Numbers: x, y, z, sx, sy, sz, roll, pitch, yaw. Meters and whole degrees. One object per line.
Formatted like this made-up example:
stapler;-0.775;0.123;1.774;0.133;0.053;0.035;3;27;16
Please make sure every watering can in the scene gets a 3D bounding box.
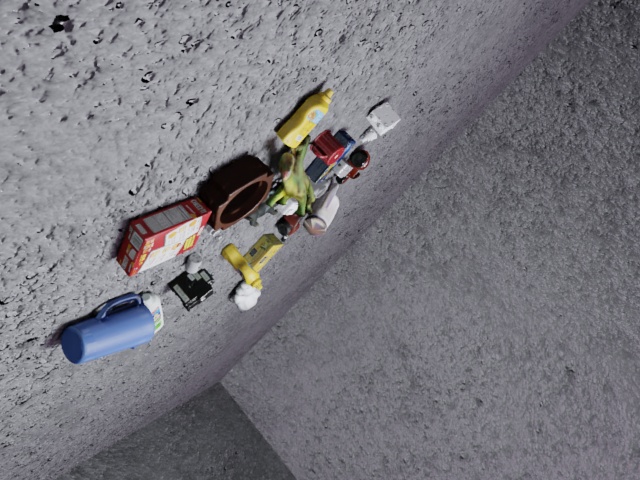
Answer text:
watering can;0.007;-0.111;2.203;0.228;0.104;0.341;-62;180;-25

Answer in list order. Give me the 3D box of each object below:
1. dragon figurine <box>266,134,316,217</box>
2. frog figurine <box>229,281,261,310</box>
dragon figurine;-0.056;-0.209;1.609;0.414;0.122;0.240;-38;145;-72
frog figurine;-0.333;0.250;2.369;0.138;0.124;0.157;-8;160;-35
